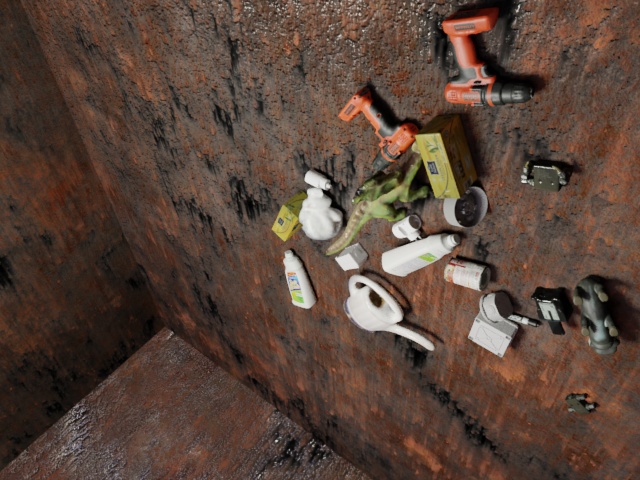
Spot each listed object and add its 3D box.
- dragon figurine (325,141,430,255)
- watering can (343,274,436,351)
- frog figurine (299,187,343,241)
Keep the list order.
[{"bbox_3d":[0.132,-0.106,1.260,0.124,0.408,0.241,49,-172,22],"label":"dragon figurine"},{"bbox_3d":[0.211,0.258,1.722,0.348,0.106,0.220,47,148,1],"label":"watering can"},{"bbox_3d":[0.005,-0.080,1.599,0.137,0.126,0.155,5,128,1],"label":"frog figurine"}]
